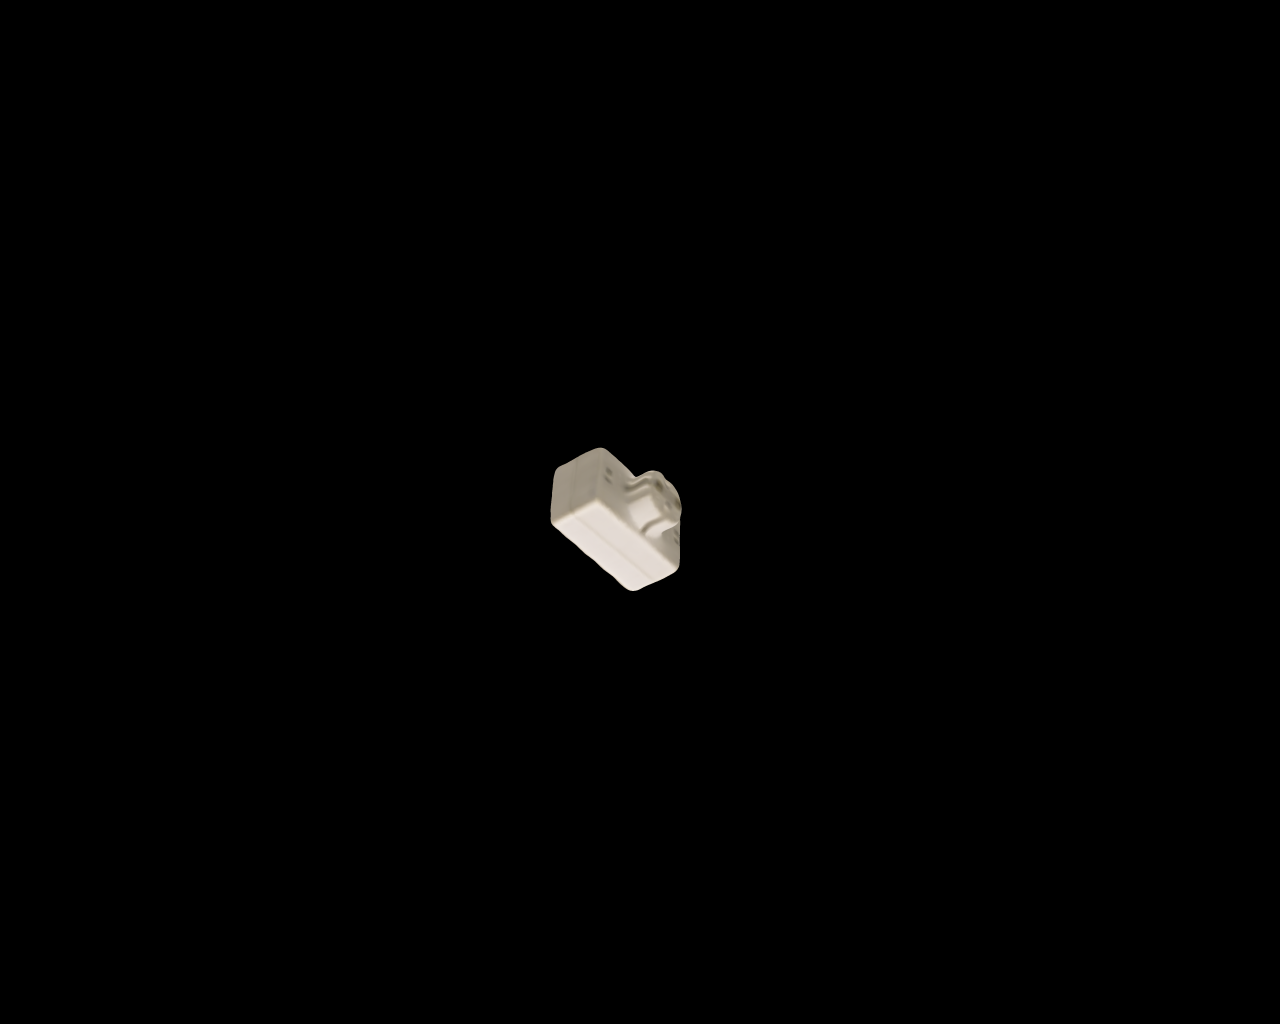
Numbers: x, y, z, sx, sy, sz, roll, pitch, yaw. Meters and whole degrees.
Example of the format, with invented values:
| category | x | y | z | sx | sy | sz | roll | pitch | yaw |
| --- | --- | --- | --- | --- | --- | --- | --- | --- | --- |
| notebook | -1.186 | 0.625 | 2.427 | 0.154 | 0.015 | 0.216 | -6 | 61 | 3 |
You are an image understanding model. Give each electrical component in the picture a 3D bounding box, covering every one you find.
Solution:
| category | x | y | z | sx | sy | sz | roll | pitch | yaw |
| --- | --- | --- | --- | --- | --- | --- | --- | --- | --- |
| electrical component | 0.001 | -0.003 | 0.650 | 0.075 | 0.047 | 0.083 | -27 | -49 | 26 |
